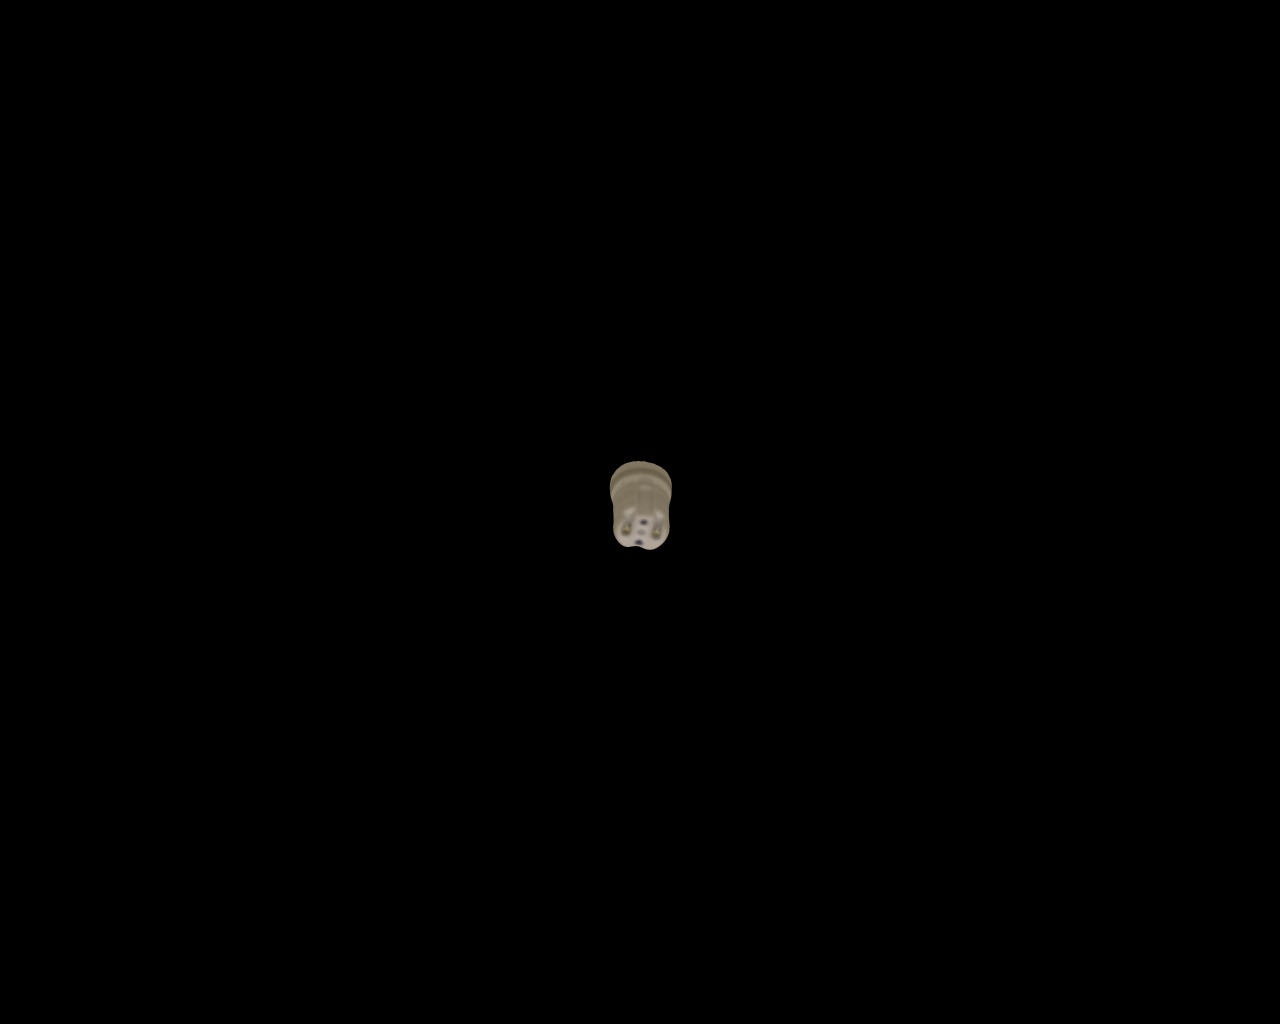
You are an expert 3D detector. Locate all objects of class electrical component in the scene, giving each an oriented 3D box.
[{"bbox_3d":[0.001,-0.003,0.650,0.040,0.040,0.046,0,44,0],"label":"electrical component"}]
